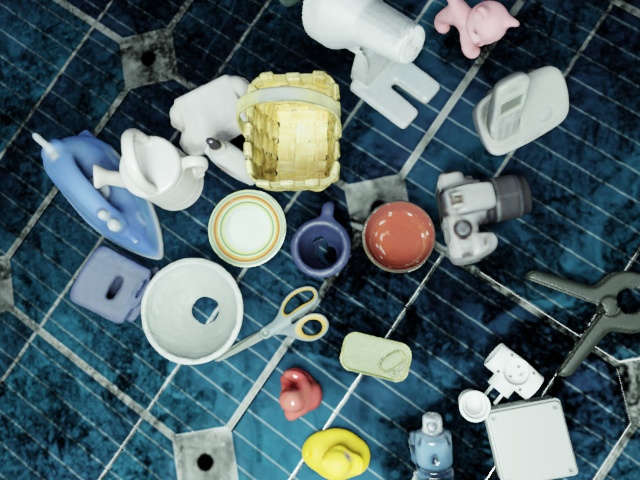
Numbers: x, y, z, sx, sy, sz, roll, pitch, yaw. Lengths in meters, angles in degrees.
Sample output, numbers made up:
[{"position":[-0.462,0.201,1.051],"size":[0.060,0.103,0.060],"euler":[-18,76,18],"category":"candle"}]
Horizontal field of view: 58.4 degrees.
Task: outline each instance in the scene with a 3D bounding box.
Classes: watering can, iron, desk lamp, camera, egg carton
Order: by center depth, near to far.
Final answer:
[{"position":[0.085,-0.298,0.870],"size":[0.203,0.213,0.118],"euler":[39,89,11],"category":"desk lamp"},{"position":[0.253,-0.044,0.873],"size":[0.136,0.101,0.143],"euler":[-11,81,6],"category":"camera"},{"position":[-0.268,-0.108,0.900],"size":[0.173,0.194,0.101],"euler":[-31,80,3],"category":"watering can"},{"position":[-0.360,-0.072,0.934],"size":[0.118,0.141,0.258],"euler":[-42,80,0],"category":"iron"},{"position":[-0.175,-0.210,0.965],"size":[0.150,0.069,0.107],"euler":[-26,80,3],"category":"egg carton"}]

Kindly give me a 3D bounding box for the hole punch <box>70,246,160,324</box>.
[{"position":[-0.332,0.073,0.937],"size":[0.101,0.091,0.109],"euler":[28,87,10],"category":"hole punch"}]

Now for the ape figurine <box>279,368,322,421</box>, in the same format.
[{"position":[-0.037,0.240,0.877],"size":[0.076,0.092,0.078],"euler":[18,85,9],"category":"ape figurine"}]

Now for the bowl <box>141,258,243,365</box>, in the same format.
[{"position":[-0.195,0.114,0.922],"size":[0.167,0.075,0.167],"euler":[-1,82,7],"category":"bowl"}]

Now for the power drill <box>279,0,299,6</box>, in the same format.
[{"position":[0.034,-0.427,0.896],"size":[0.229,0.208,0.075],"euler":[-33,79,2],"category":"power drill"}]

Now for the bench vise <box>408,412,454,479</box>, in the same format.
[{"position":[0.149,0.352,0.774],"size":[0.121,0.220,0.207],"euler":[-22,80,4],"category":"bench vise"}]

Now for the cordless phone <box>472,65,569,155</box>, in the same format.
[{"position":[0.305,-0.209,0.845],"size":[0.147,0.185,0.094],"euler":[-31,80,3],"category":"cordless phone"}]

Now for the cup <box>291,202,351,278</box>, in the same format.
[{"position":[0.008,0.003,0.901],"size":[0.091,0.095,0.118],"euler":[9,84,9],"category":"cup"}]

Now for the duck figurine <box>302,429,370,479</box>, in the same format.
[{"position":[0.022,0.329,0.861],"size":[0.104,0.086,0.077],"euler":[7,84,8],"category":"duck figurine"}]

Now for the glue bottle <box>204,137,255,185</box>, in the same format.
[{"position":[-0.147,-0.132,0.898],"size":[0.078,0.173,0.037],"euler":[26,87,10],"category":"glue bottle"}]

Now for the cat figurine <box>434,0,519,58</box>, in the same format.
[{"position":[0.246,-0.351,0.905],"size":[0.127,0.118,0.067],"euler":[44,90,11],"category":"cat figurine"}]
